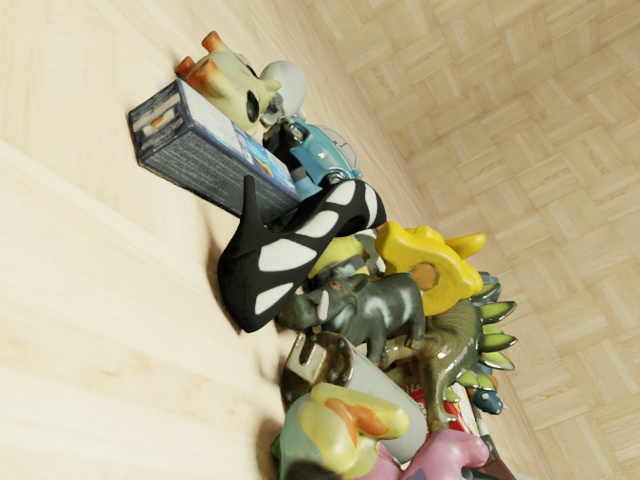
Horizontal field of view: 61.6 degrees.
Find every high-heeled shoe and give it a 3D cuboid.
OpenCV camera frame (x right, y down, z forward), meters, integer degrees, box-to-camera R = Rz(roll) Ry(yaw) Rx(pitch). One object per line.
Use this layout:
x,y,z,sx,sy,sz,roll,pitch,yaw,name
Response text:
0.003,0.015,0.539,0.248,0.086,0.145,6,72,-46,high-heeled shoe

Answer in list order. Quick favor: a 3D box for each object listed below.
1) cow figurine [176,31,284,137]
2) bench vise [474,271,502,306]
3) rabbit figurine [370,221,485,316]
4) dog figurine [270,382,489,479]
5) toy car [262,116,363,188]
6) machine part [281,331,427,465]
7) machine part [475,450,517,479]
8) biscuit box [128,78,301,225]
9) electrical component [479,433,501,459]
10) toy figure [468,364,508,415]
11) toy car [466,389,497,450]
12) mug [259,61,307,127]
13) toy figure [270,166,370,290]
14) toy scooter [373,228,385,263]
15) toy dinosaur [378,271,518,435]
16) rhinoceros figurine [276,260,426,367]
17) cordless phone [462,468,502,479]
-0.103,-0.171,0.630,0.127,0.085,0.195,45,19,-30,cow figurine
0.246,0.148,1.085,0.129,0.224,0.240,-117,-152,-77,bench vise
0.142,0.022,0.731,0.173,0.162,0.121,-87,174,-76,rabbit figurine
0.031,0.221,0.343,0.108,0.192,0.219,96,16,-44,dog figurine
-0.002,-0.099,0.735,0.103,0.109,0.161,-36,91,-36,toy car
0.038,0.159,0.521,0.243,0.079,0.079,47,21,-43,machine part
0.217,0.362,0.611,0.202,0.087,0.200,59,-6,47,machine part
-0.093,-0.074,0.532,0.202,0.063,0.059,33,31,-61,biscuit box
0.238,0.302,0.741,0.094,0.021,0.063,48,19,-61,electrical component
0.277,0.237,0.921,0.154,0.064,0.057,-85,-172,-53,toy figure
0.244,0.310,0.919,0.056,0.073,0.202,53,18,-31,toy car
-0.063,-0.218,0.862,0.109,0.081,0.107,58,27,-28,mug
-0.005,0.000,0.655,0.180,0.082,0.089,63,23,-11,toy figure
0.105,0.016,0.989,0.183,0.075,0.135,59,16,-25,toy scooter
0.177,0.115,0.785,0.472,0.199,0.104,-77,171,-58,toy dinosaur
0.041,0.078,0.580,0.190,0.073,0.112,-4,103,-38,rhinoceros figurine
0.086,0.278,0.484,0.184,0.089,0.146,6,85,-44,cordless phone
